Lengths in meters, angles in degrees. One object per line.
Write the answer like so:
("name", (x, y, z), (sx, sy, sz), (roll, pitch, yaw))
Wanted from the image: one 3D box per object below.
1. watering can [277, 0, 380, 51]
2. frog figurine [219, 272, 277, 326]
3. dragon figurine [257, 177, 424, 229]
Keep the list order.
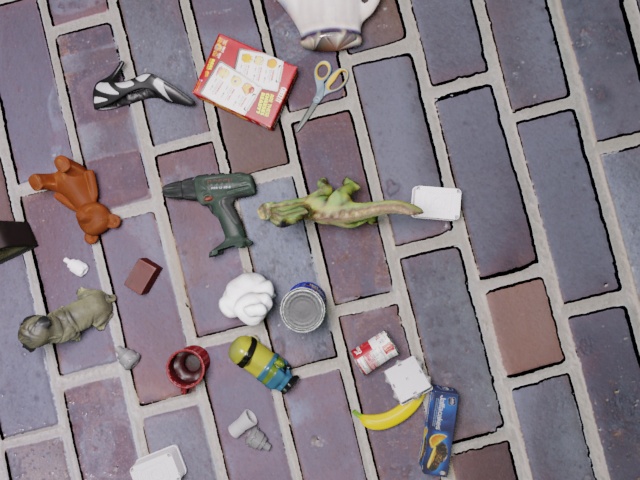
("watering can", (-0.020, -0.573, 1.266), (0.347, 0.104, 0.224), (-3, 89, 1))
("frog figurine", (-0.174, 0.141, 1.219), (0.137, 0.159, 0.123), (-16, 88, 1))
("dragon figurine", (0.004, -0.058, 1.158), (0.245, 0.411, 0.121), (-22, 108, -36))
